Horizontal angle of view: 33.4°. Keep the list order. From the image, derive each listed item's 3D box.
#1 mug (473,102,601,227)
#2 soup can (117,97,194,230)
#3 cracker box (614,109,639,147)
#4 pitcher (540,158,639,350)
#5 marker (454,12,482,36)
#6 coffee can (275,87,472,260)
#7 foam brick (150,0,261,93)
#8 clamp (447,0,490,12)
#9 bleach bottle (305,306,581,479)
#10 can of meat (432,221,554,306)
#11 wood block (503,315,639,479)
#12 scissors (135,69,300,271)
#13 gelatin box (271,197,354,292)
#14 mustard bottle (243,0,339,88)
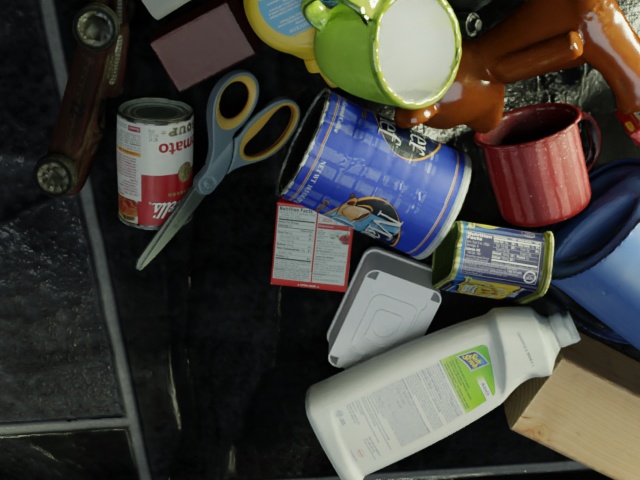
[{"bbox_3d":[0.198,-0.069,0.931,0.117,0.093,0.081,-28,115,-22],"label":"mug"},{"bbox_3d":[-0.146,-0.069,0.950,0.068,0.068,0.102,4,115,0],"label":"soup can"},{"bbox_3d":[0.391,-0.113,0.909,0.214,0.072,0.164,-41,107,19],"label":"cracker box"},{"bbox_3d":[0.313,0.052,0.969,0.242,0.149,0.145,39,95,-18],"label":"pitcher"},{"bbox_3d":[0.080,-0.181,0.875,0.121,0.020,0.020,17,124,41],"label":"marker"},{"bbox_3d":[0.046,-0.057,0.928,0.140,0.103,0.103,24,114,-11],"label":"coffee can"},{"bbox_3d":[-0.097,-0.169,0.909,0.078,0.053,0.051,-24,112,13],"label":"foam brick"},{"bbox_3d":[0.154,-0.227,0.840,0.120,0.172,0.039,-46,107,-19],"label":"clamp"},{"bbox_3d":[0.118,0.133,0.974,0.251,0.068,0.102,-24,107,11],"label":"bleach bottle"},{"bbox_3d":[0.148,0.020,0.939,0.084,0.102,0.057,9,79,-4],"label":"can of meat"},{"bbox_3d":[0.289,0.170,1.036,0.206,0.090,0.091,26,113,-10],"label":"wood block"},{"bbox_3d":[-0.104,-0.069,0.925,0.201,0.016,0.096,-40,124,-11],"label":"scissors"},{"bbox_3d":[-0.007,0.001,0.999,0.073,0.030,0.089,6,115,0],"label":"gelatin box"},{"bbox_3d":[-0.021,-0.214,0.881,0.096,0.058,0.191,-28,113,-6],"label":"mustard bottle"}]
